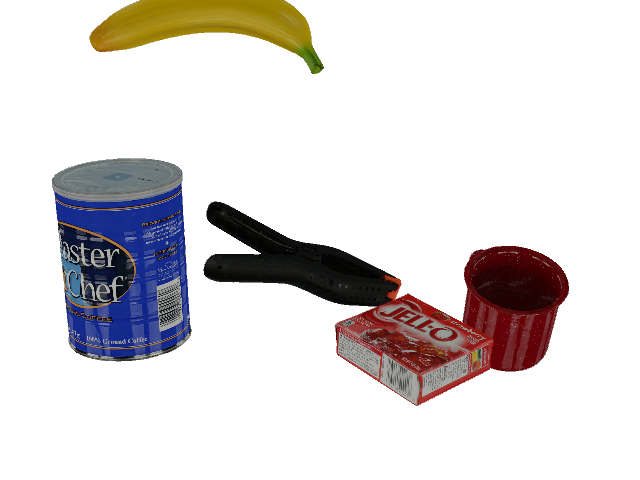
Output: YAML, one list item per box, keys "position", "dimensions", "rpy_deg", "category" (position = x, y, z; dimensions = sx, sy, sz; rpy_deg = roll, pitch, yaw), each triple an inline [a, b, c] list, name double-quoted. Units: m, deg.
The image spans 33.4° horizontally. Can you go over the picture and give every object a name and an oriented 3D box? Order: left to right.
- position: [-0.160, 0.013, 0.870]
  dimensions: [0.103, 0.140, 0.103]
  rpy_deg: [-1, 19, 0]
  category: "coffee can"
- position: [-0.093, -0.184, 0.903]
  dimensions: [0.198, 0.069, 0.037]
  rpy_deg: [5, -33, 0]
  category: "banana"
- position: [-0.022, 0.027, 1.049]
  dimensions: [0.210, 0.036, 0.164]
  rpy_deg: [20, 20, -5]
  category: "clamp"
- position: [0.065, 0.074, 0.758]
  dimensions: [0.073, 0.030, 0.089]
  rpy_deg: [-19, 32, -34]
  category: "gelatin box"
- position: [0.167, 0.058, 0.982]
  dimensions: [0.093, 0.081, 0.117]
  rpy_deg: [-15, 43, -20]
  category: "mug"
